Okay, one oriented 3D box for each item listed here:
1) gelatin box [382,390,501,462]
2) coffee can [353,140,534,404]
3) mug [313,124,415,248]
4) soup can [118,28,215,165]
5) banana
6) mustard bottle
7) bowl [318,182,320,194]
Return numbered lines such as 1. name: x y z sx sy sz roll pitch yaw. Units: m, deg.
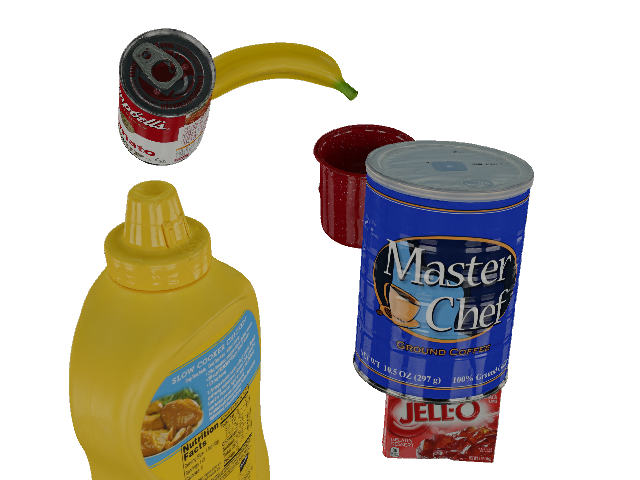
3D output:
1. gelatin box: 0.095 0.136 0.842 0.089 0.073 0.030 3 22 2
2. coffee can: 0.075 0.018 0.677 0.103 0.140 0.103 2 22 -1
3. mug: 0.053 -0.047 0.954 0.117 0.081 0.093 -5 35 -6
4. soup can: -0.116 -0.104 0.794 0.068 0.068 0.102 0 -17 -11
5. banana: -0.055 -0.175 1.102 0.197 0.070 0.037 -7 -41 -28
6. mustard bottle: -0.062 0.064 0.446 0.058 0.192 0.096 18 35 28
7. bowl: 0.076 -0.029 1.175 0.162 0.055 0.162 4 25 -2
